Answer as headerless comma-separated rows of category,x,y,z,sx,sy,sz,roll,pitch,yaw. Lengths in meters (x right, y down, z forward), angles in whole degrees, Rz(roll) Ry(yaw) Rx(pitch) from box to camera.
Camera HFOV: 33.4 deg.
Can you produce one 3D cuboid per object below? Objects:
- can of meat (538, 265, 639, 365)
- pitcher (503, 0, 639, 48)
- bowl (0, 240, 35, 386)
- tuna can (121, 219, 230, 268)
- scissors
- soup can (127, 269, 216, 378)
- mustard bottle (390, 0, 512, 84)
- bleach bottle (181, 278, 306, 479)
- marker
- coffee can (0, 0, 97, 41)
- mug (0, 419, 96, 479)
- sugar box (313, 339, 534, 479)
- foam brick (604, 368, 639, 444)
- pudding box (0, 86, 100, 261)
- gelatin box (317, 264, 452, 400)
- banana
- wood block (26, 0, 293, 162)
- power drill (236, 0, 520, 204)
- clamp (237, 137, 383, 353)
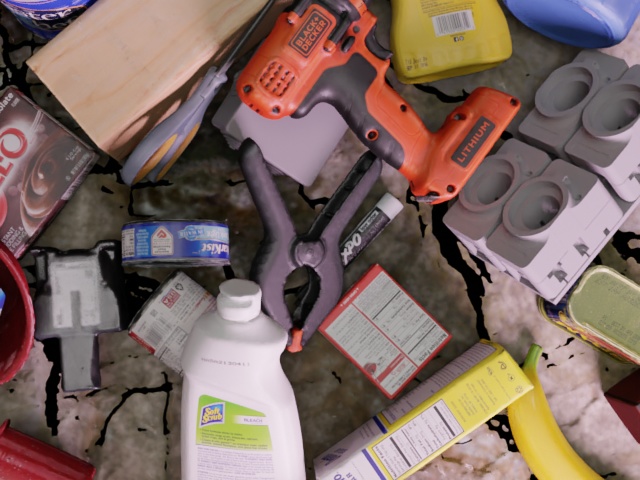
can of meat,0.236,0.060,0.855,0.102,0.084,0.057,30,87,-1
pitcher,0.231,-0.284,0.833,0.149,0.145,0.243,26,85,-5
bowl,-0.289,0.040,0.835,0.162,0.055,0.162,4,114,9
tuna can,-0.114,0.004,0.845,0.086,0.086,0.034,-1,86,-2
scissors,-0.094,-0.110,0.812,0.016,0.096,0.202,41,126,3
soup can,-0.095,0.080,0.851,0.102,0.068,0.068,38,87,0
mustard bottle,0.091,-0.230,0.874,0.096,0.058,0.191,-12,88,-5
bleach bottle,-0.053,0.146,0.798,0.102,0.068,0.251,3,116,0
marker,0.022,0.011,0.882,0.020,0.020,0.121,42,87,0
coffee can,-0.209,-0.217,0.823,0.103,0.140,0.103,0,88,-2
mug,-0.233,0.209,0.836,0.081,0.093,0.117,26,104,-6
sugar box,0.078,0.147,0.843,0.176,0.093,0.048,-37,89,-2
foam brick,0.274,0.135,0.857,0.051,0.078,0.053,-35,91,-4
pudding box,-0.247,-0.053,0.866,0.090,0.039,0.113,38,87,0
gelatin box,0.052,0.075,0.876,0.089,0.030,0.073,44,86,0
banana,0.211,0.183,0.873,0.069,0.037,0.198,-36,89,-1
wood block,-0.118,-0.167,0.849,0.206,0.091,0.090,-41,89,-3
power drill,0.056,-0.132,0.808,0.187,0.057,0.184,37,86,-8
clamp,-0.006,0.001,0.844,0.120,0.039,0.171,-5,105,-17
